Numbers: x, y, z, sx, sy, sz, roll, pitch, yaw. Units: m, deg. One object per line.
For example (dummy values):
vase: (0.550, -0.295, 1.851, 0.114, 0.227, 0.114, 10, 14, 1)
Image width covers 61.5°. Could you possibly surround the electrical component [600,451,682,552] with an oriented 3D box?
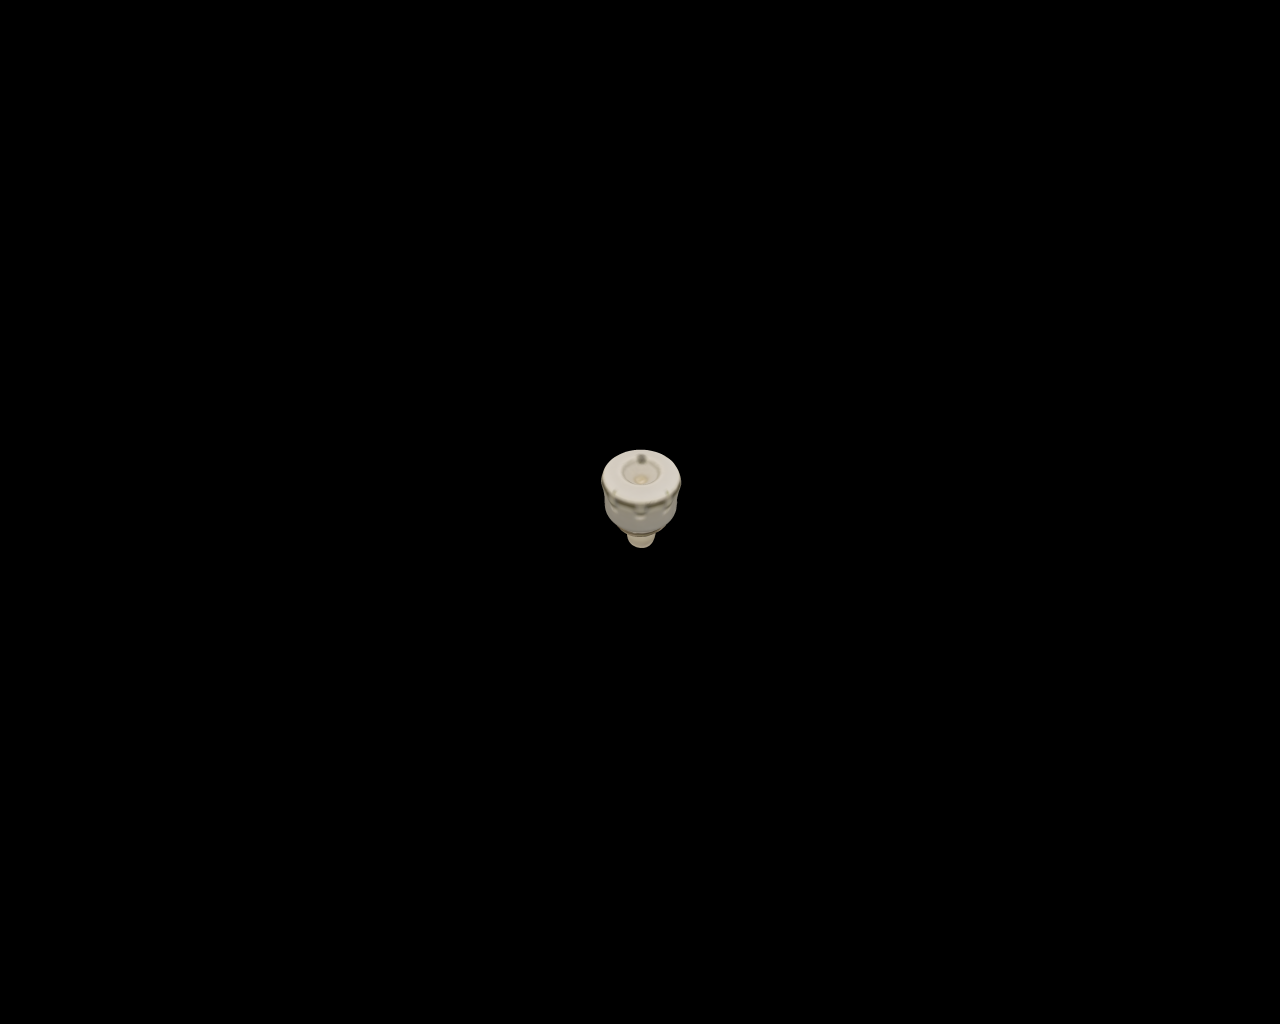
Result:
electrical component: (0.001, -0.003, 0.650, 0.048, 0.048, 0.062, 0, -45, 0)
